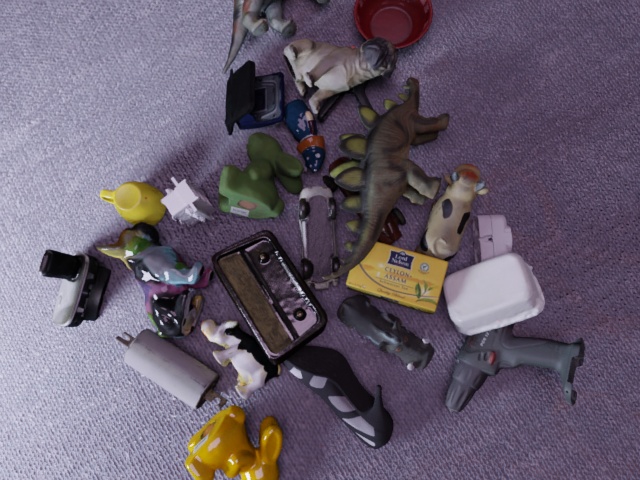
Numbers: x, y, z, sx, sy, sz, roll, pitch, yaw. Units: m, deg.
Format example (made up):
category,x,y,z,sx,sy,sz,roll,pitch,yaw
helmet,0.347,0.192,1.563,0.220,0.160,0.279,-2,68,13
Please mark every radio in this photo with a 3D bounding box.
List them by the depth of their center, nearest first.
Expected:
category,x,y,z,sx,sy,sz,roll,pitch,yaw
radio,-0.093,0.103,1.007,0.131,0.073,0.230,-30,74,-16

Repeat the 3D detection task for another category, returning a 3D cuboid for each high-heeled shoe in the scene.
category,x,y,z,sx,sy,sz,roll,pitch,yaw
high-heeled shoe,0.025,0.293,1.011,0.249,0.086,0.145,18,121,27

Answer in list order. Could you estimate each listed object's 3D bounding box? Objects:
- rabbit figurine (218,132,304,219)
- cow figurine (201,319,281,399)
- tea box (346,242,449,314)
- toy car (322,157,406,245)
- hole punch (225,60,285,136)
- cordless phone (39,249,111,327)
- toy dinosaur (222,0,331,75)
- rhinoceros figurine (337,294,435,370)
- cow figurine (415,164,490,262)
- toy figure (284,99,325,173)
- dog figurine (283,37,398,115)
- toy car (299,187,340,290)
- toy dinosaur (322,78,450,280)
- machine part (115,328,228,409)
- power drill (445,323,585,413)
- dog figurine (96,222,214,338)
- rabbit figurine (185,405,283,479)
category,x,y,z,sx,sy,sz,roll,pitch,yaw
rabbit figurine,-0.111,-0.137,1.052,0.159,0.121,0.170,11,67,1
cow figurine,-0.150,0.206,1.017,0.098,0.068,0.167,-34,84,-8
tea box,0.143,0.067,1.001,0.170,0.068,0.098,14,79,10
toy car,0.088,-0.079,1.061,0.089,0.053,0.202,-33,79,-6
hole punch,-0.133,-0.287,1.091,0.092,0.116,0.142,3,81,-39
cordless phone,-0.475,0.089,0.997,0.089,0.184,0.146,14,81,1
toy dinosaur,-0.096,-0.539,1.119,0.405,0.131,0.192,-37,68,1
rhinoceros figurine,0.122,0.165,0.988,0.190,0.112,0.073,33,82,16
cow figurine,0.247,-0.053,1.009,0.085,0.127,0.195,23,85,3
toy figure,-0.025,-0.208,1.081,0.058,0.064,0.154,-20,79,-14
dog figurine,0.038,-0.360,1.063,0.191,0.121,0.172,-28,71,-8
toy car,-0.002,-0.003,1.042,0.073,0.056,0.201,-3,90,-7
toy dinosaur,0.122,-0.129,1.008,0.199,0.105,0.471,15,66,-3
machine part,-0.279,0.242,1.015,0.243,0.079,0.079,30,83,7
power drill,0.349,0.224,0.954,0.208,0.086,0.232,9,70,40
dog figurine,-0.327,0.071,1.034,0.219,0.108,0.191,18,85,10
rabbit figurine,-0.137,0.391,0.979,0.162,0.122,0.173,-43,95,-14
